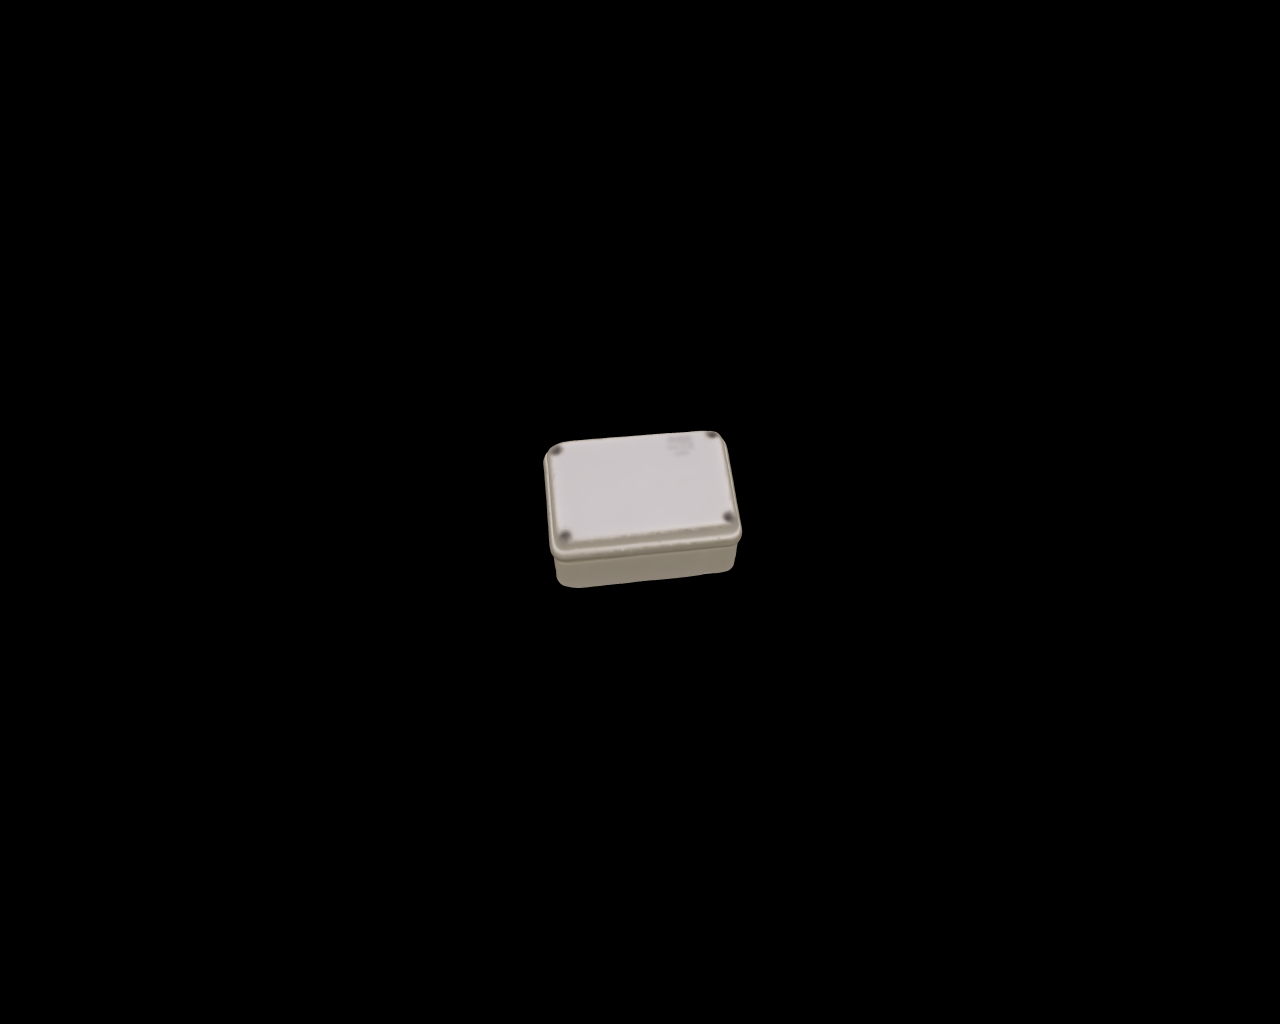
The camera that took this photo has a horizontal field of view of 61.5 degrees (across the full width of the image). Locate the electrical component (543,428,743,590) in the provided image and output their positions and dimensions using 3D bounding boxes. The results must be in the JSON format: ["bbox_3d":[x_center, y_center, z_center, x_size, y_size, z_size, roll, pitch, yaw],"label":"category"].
[{"bbox_3d":[0.001,-0.003,0.650,0.113,0.078,0.057,-5,-31,-3],"label":"electrical component"}]
